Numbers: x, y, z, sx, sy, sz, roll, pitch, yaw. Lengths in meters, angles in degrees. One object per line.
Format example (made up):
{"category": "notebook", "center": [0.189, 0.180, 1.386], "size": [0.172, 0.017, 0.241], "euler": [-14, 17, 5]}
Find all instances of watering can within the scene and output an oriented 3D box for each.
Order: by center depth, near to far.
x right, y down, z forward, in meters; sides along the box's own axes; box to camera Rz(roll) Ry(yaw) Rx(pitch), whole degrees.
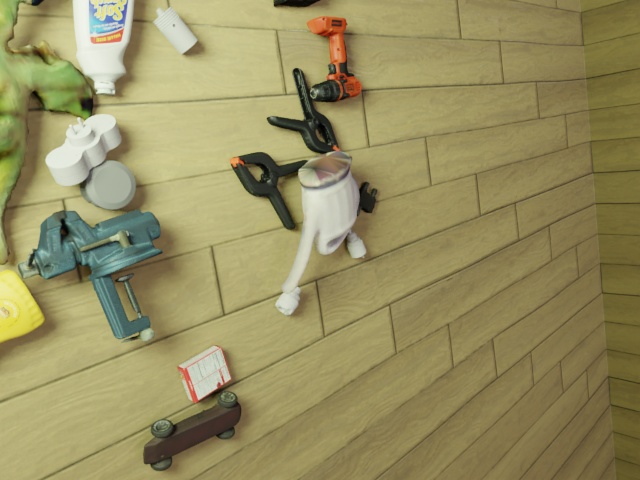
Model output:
{"category": "watering can", "center": [0.003, -0.057, 1.124], "size": [0.104, 0.219, 0.354], "euler": [8, 36, 28]}

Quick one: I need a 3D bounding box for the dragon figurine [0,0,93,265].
{"category": "dragon figurine", "center": [-0.439, -0.191, 0.757], "size": [0.122, 0.402, 0.246], "euler": [13, 31, 35]}
